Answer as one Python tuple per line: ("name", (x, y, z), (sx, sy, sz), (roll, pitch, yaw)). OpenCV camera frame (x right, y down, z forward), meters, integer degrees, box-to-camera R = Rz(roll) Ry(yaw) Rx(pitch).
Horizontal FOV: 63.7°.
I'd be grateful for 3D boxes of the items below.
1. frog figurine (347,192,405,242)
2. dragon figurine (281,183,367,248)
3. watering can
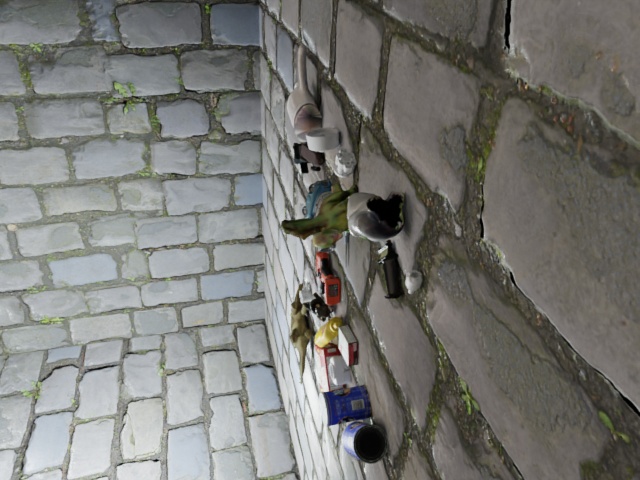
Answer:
("frog figurine", (0.116, -0.054, 1.199), (0.122, 0.139, 0.158), (59, 150, -11))
("dragon figurine", (0.005, -0.075, 1.483), (0.416, 0.243, 0.120), (-128, 29, -63))
("watering can", (-0.061, -0.509, 1.877), (0.229, 0.104, 0.339), (-110, 19, -44))
